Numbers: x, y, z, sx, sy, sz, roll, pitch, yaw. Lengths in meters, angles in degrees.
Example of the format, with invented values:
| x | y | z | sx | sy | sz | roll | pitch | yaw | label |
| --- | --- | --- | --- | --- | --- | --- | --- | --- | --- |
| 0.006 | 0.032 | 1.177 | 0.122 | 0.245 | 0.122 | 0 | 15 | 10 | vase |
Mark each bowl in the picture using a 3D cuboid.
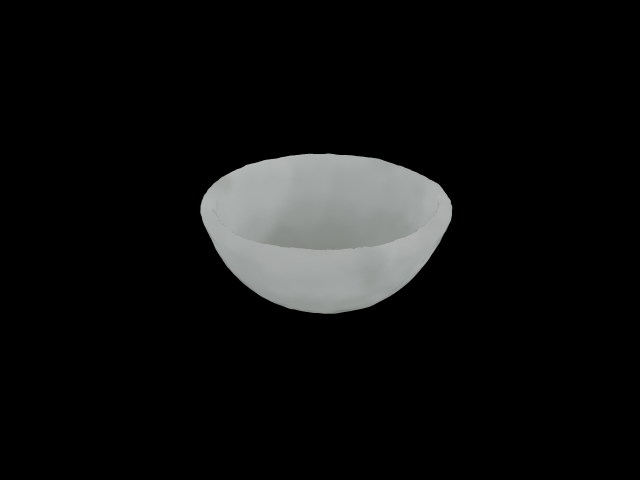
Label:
| x | y | z | sx | sy | sz | roll | pitch | yaw | label |
| --- | --- | --- | --- | --- | --- | --- | --- | --- | --- |
| 0.004 | 0.001 | 0.400 | 0.167 | 0.075 | 0.167 | 0 | 29 | 0 | bowl |
